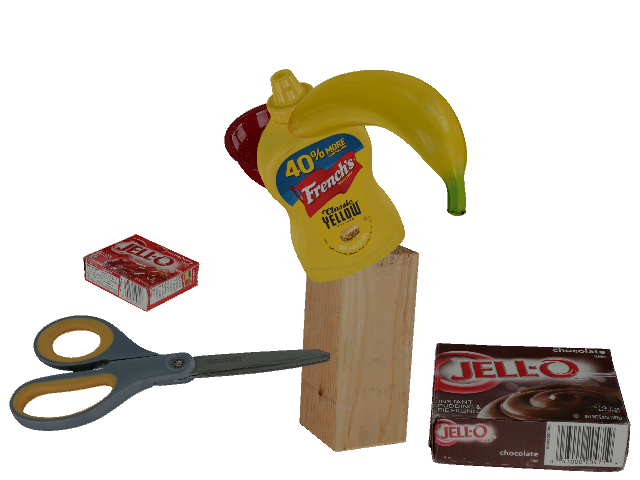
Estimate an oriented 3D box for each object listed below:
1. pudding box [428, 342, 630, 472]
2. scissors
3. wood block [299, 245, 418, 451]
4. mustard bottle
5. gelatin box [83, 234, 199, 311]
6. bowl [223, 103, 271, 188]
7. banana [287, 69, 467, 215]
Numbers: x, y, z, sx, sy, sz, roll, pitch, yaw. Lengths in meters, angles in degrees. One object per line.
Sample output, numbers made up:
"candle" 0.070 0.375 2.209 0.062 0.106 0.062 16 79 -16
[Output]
"pudding box" 0.124 0.099 0.648 0.113 0.039 0.090 3 24 6
"scissors" -0.103 0.071 0.696 0.201 0.016 0.096 -16 45 -8
"wood block" 0.039 0.106 1.133 0.090 0.206 0.091 -3 13 -27
"mustard bottle" 0.000 -0.059 0.896 0.096 0.191 0.058 -25 34 -1
"gelatin box" -0.176 0.029 1.047 0.089 0.030 0.073 23 31 30
"bowl" -0.028 -0.100 1.224 0.162 0.055 0.162 -2 37 2
"banana" 0.037 -0.079 0.702 0.037 0.070 0.198 19 9 -36
